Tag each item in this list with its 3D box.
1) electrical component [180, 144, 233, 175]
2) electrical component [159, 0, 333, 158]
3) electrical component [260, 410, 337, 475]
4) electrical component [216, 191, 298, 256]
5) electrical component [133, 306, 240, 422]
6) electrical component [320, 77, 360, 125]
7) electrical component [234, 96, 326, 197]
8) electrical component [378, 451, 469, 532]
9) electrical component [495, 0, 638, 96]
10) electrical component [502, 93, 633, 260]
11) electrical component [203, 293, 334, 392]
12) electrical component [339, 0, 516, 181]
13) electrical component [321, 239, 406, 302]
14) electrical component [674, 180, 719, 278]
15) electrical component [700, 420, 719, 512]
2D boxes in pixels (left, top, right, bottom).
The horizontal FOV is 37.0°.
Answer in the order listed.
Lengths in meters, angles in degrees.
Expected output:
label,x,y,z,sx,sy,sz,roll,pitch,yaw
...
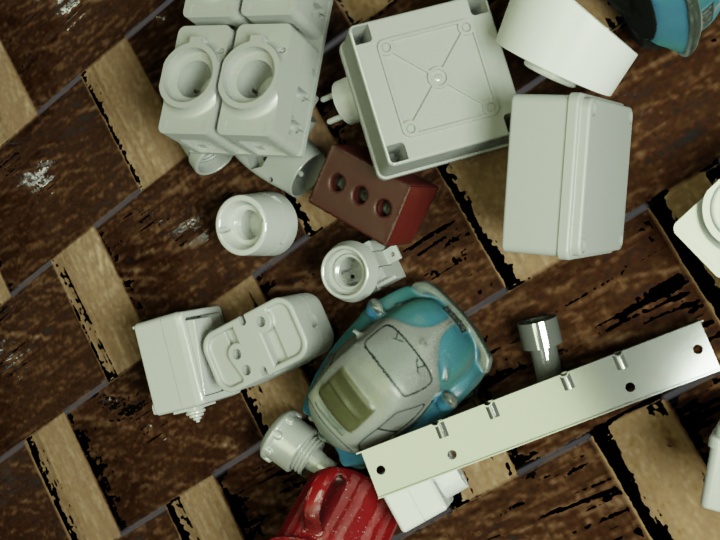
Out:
label,x,y,z,sx,sy,sz,roll,pitch,yaw
electrical component,-0.136,-0.111,0.922,0.040,0.040,0.046,-45,69,22
electrical component,-0.088,-0.188,0.852,0.105,0.060,0.186,5,79,26
electrical component,-0.049,0.150,0.896,0.062,0.048,0.048,34,108,13
electrical component,-0.087,-0.038,0.898,0.055,0.047,0.055,2,95,26
electrical component,-0.144,0.083,0.927,0.061,0.062,0.096,-16,87,27
electrical component,0.005,-0.139,0.848,0.079,0.043,0.077,-18,85,27
electrical component,-0.061,-0.113,0.882,0.077,0.043,0.079,38,108,19
electrical component,0.059,0.161,0.833,0.077,0.066,0.047,-30,80,5
electrical component,0.145,-0.164,0.746,0.099,0.099,0.064,32,109,21
electrical component,0.145,-0.065,0.748,0.056,0.109,0.108,6,97,29
electrical component,-0.073,0.059,0.892,0.095,0.059,0.053,-27,82,25
electrical component,0.052,-0.134,0.791,0.109,0.056,0.108,-16,86,-9
electrical component,0.000,0.000,0.854,0.066,0.055,0.048,-28,81,25
electrical component,0.310,-0.054,0.694,0.186,0.060,0.105,-46,74,21
electrical component,0.285,0.127,0.693,0.109,0.109,0.056,12,102,25
